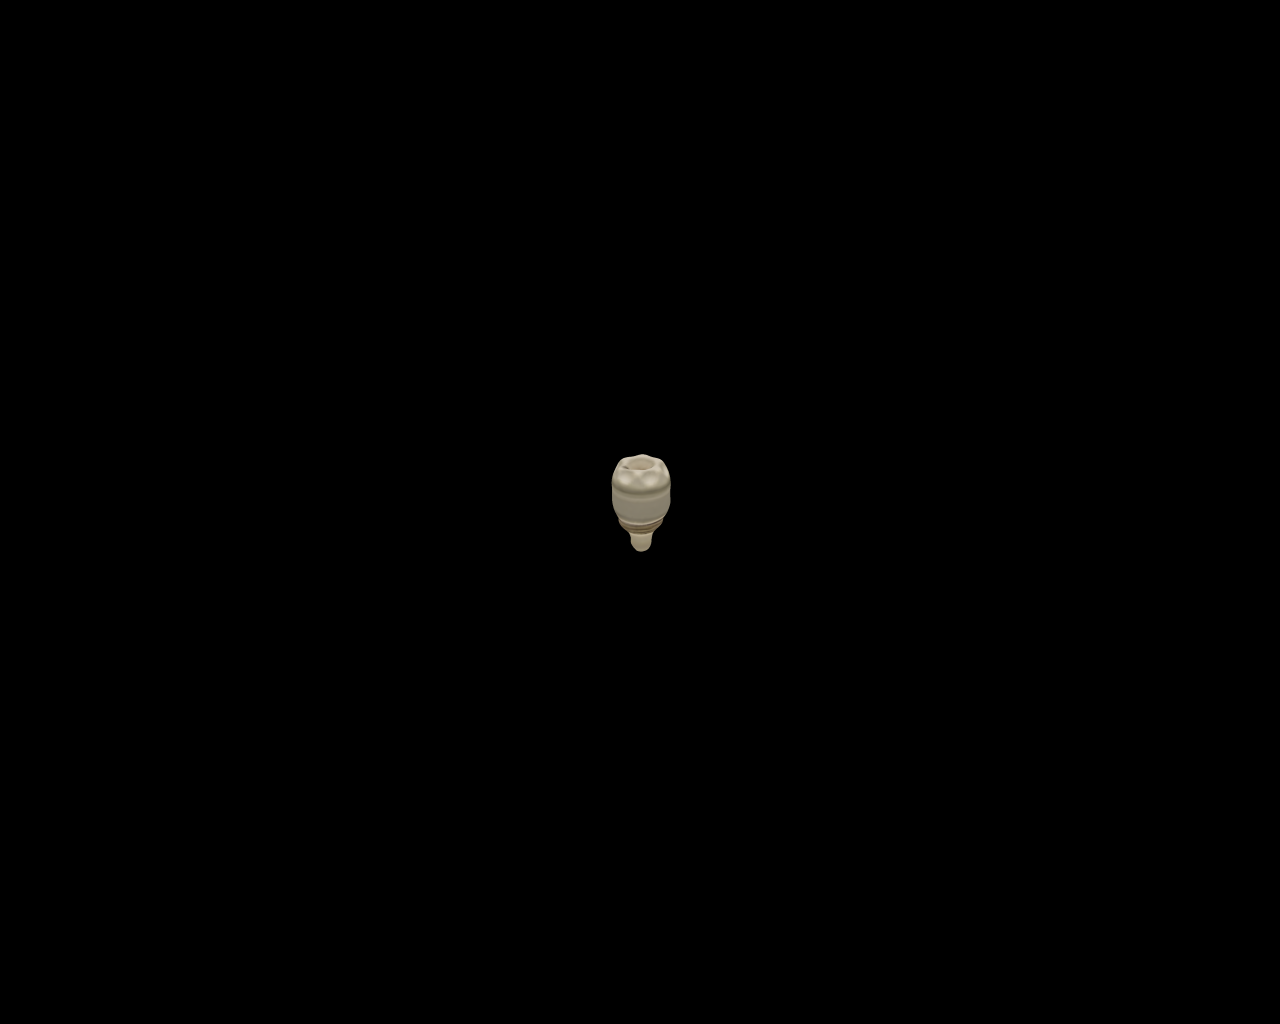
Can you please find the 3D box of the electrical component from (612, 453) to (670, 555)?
[{"bbox_3d":[0.001,-0.003,0.650,0.035,0.061,0.035,0,29,0],"label":"electrical component"}]
